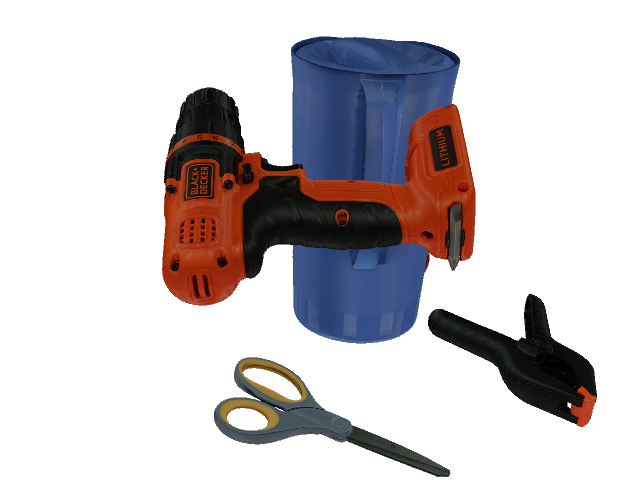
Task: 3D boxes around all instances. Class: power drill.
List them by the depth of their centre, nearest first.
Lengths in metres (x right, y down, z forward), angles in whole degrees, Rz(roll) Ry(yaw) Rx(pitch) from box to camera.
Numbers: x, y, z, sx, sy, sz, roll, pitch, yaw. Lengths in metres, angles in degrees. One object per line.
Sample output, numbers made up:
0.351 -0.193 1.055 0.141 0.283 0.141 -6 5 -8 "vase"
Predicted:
-0.004 -0.039 0.661 0.187 0.057 0.184 -6 44 2 "power drill"

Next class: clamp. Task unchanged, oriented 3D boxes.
0.188 0.098 0.932 0.120 0.039 0.172 -18 39 -28 "clamp"

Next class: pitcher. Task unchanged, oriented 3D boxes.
0.036 -0.038 0.872 0.145 0.243 0.148 22 29 38 "pitcher"

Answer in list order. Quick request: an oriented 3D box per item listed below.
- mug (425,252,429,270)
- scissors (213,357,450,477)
0.070 0.021 1.259 0.117 0.081 0.093 3 24 -8 "mug"
-0.002 0.161 0.871 0.202 0.016 0.096 31 45 26 "scissors"
